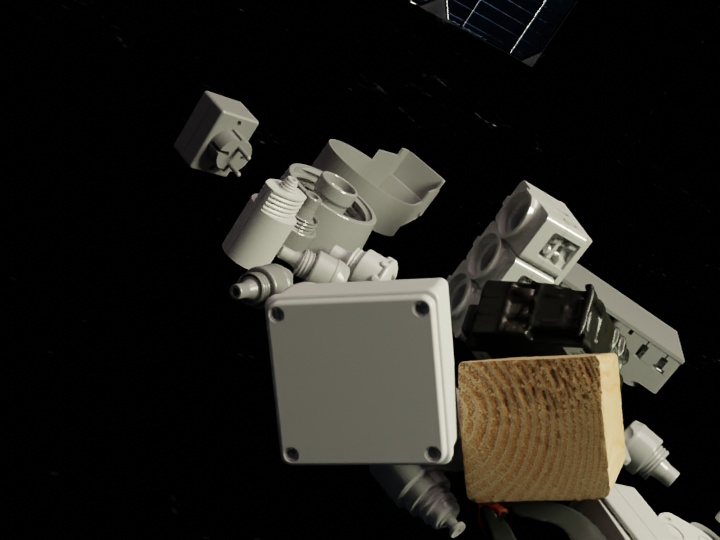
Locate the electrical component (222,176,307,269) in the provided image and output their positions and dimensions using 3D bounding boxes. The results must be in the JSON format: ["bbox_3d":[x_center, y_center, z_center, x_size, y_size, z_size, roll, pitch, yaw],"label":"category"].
[{"bbox_3d":[-0.076,-0.043,0.896,0.043,0.081,0.043,30,20,-12],"label":"electrical component"}]

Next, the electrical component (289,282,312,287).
[{"bbox_3d":[-0.039,0.040,0.800,0.055,0.055,0.047,28,17,-17],"label":"electrical component"}]

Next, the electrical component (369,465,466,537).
[{"bbox_3d":[0.040,0.142,0.704,0.040,0.040,0.078,8,32,-52],"label":"electrical component"}]

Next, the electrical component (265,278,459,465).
[{"bbox_3d":[0.003,0.063,0.672,0.109,0.108,0.056,-3,10,14],"label":"electrical component"}]

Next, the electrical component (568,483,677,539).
[{"bbox_3d":[0.184,0.203,0.759,0.061,0.061,0.096,19,24,-38],"label":"electrical component"}]

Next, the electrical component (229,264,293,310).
[{"bbox_3d":[-0.078,0.014,0.829,0.035,0.035,0.061,42,23,20],"label":"electrical component"}]

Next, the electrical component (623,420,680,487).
[{"bbox_3d":[0.265,0.173,0.990,0.062,0.043,0.043,41,20,18],"label":"electrical component"}]

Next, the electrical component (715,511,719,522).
[{"bbox_3d":[0.390,0.235,1.015,0.061,0.061,0.096,11,29,-48],"label":"electrical component"}]

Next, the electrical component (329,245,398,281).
[{"bbox_3d":[0.000,0.000,0.976,0.062,0.048,0.048,31,18,10],"label":"electrical component"}]

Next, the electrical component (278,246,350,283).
[{"bbox_3d":[-0.041,-0.002,0.925,0.061,0.035,0.035,28,20,-11],"label":"electrical component"}]

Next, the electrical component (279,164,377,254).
[{"bbox_3d":[-0.035,-0.059,1.032,0.108,0.060,0.108,30,20,-12],"label":"electrical component"}]

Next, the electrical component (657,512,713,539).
[{"bbox_3d":[0.239,0.226,0.808,0.080,0.051,0.080,30,19,-12],"label":"electrical component"}]

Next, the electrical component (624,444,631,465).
[{"bbox_3d":[0.175,0.137,0.920,0.100,0.048,0.099,31,19,-9],"label":"electrical component"}]

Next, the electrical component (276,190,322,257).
[{"bbox_3d":[-0.057,-0.041,0.951,0.048,0.062,0.048,30,20,-12],"label":"electrical component"}]

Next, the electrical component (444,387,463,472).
[{"bbox_3d":[0.058,0.116,0.797,0.081,0.042,0.063,10,34,-49],"label":"electrical component"}]

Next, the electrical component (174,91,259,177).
[{"bbox_3d":[-0.127,-0.118,1.015,0.047,0.065,0.076,11,29,-48],"label":"electrical component"}]

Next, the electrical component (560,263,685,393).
[{"bbox_3d":[0.281,0.059,1.263,0.186,0.060,0.105,35,19,1],"label":"electrical component"}]

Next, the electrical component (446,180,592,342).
[{"bbox_3d":[0.144,-0.002,1.050,0.062,0.150,0.089,28,20,-21],"label":"electrical component"}]
